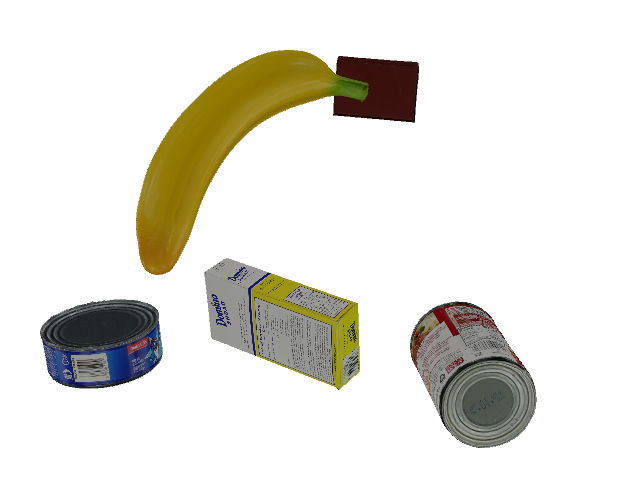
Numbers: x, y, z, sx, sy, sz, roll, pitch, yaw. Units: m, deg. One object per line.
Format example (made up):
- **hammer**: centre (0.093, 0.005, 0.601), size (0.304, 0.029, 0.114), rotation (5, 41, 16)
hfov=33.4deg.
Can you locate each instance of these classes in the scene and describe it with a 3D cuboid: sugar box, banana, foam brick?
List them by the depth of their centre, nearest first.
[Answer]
- **banana**: centre (-0.054, -0.062, 0.643), size (0.070, 0.197, 0.037), rotation (36, -29, 18)
- **foam brick**: centre (0.052, -0.141, 0.993), size (0.078, 0.051, 0.053), rotation (5, 15, 3)
- **sugar box**: centre (-0.042, 0.087, 1.149), size (0.176, 0.093, 0.048), rotation (20, 38, 32)

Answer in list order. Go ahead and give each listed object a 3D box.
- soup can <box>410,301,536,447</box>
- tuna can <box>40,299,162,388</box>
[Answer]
- **soup can**: centre (0.106, 0.092, 0.753), size (0.068, 0.068, 0.102), rotation (0, 18, -7)
- **tuna can**: centre (-0.159, 0.075, 0.780), size (0.086, 0.034, 0.086), rotation (-4, 20, 1)
